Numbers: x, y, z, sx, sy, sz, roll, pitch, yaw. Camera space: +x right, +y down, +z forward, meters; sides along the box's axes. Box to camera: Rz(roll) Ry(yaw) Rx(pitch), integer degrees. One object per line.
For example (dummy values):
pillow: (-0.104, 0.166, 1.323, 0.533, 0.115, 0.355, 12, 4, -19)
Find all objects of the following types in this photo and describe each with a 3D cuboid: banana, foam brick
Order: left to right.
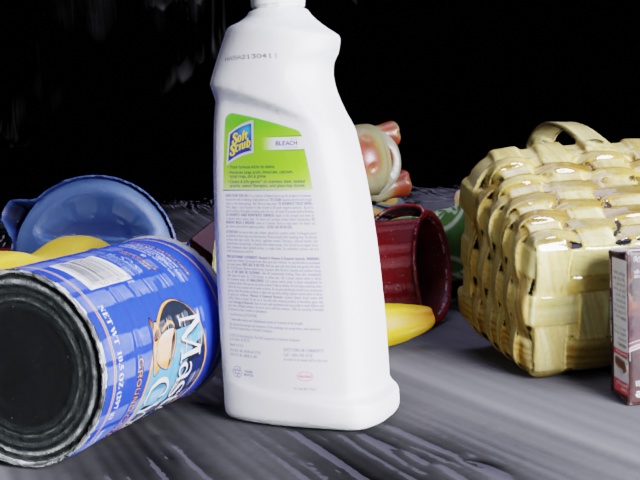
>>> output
foam brick: (-0.084, 0.004, 1.066, 0.051, 0.053, 0.078, 36, 60, 23)
banana: (-0.005, 0.067, 0.736, 0.197, 0.037, 0.070, -2, -3, -45)

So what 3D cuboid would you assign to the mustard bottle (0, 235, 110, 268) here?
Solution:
mustard bottle: (-0.174, 0.047, 0.729, 0.058, 0.096, 0.191, -1, 6, 21)

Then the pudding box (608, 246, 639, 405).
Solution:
pudding box: (0.227, 0.046, 0.620, 0.113, 0.090, 0.039, -3, 5, -1)

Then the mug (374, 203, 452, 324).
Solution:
mug: (0.059, 0.016, 0.886, 0.082, 0.117, 0.093, -5, -40, 25)

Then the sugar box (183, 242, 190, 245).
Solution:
sugar box: (-0.165, 0.027, 1.138, 0.176, 0.048, 0.093, 1, 6, -3)

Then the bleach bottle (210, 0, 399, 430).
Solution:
bleach bottle: (-0.011, -0.024, 0.604, 0.103, 0.251, 0.068, 1, 7, 24)

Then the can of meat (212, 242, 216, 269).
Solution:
can of meat: (-0.031, 0.027, 0.906, 0.084, 0.057, 0.102, -3, -17, 21)

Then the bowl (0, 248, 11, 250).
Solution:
bowl: (-0.317, 0.040, 1.037, 0.162, 0.055, 0.162, -2, 6, 0)

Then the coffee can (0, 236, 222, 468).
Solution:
coffee can: (-0.125, 0.056, 0.597, 0.103, 0.103, 0.140, 0, 7, 22)

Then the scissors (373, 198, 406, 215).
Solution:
scissors: (0.103, -0.021, 1.062, 0.201, 0.016, 0.096, 9, 37, -31)

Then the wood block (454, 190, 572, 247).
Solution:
wood block: (0.225, -0.021, 1.218, 0.090, 0.091, 0.205, 0, 7, 23)

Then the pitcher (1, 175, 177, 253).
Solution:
pitcher: (-0.184, 0.015, 0.964, 0.145, 0.149, 0.243, -18, 5, -5)

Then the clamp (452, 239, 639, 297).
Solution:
clamp: (0.195, 0.034, 0.971, 0.210, 0.036, 0.164, -4, 12, 19)
